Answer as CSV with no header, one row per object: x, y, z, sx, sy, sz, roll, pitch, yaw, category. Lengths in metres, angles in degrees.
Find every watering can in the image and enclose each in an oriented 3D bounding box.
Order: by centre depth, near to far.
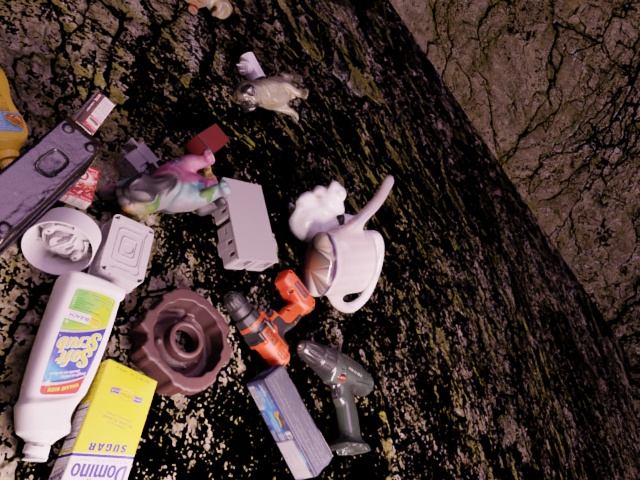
0.071,0.012,1.214,0.225,0.105,0.344,-1,105,-40,watering can

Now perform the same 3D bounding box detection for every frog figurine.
0.004,-0.062,1.241,0.136,0.157,0.125,52,38,-13,frog figurine
